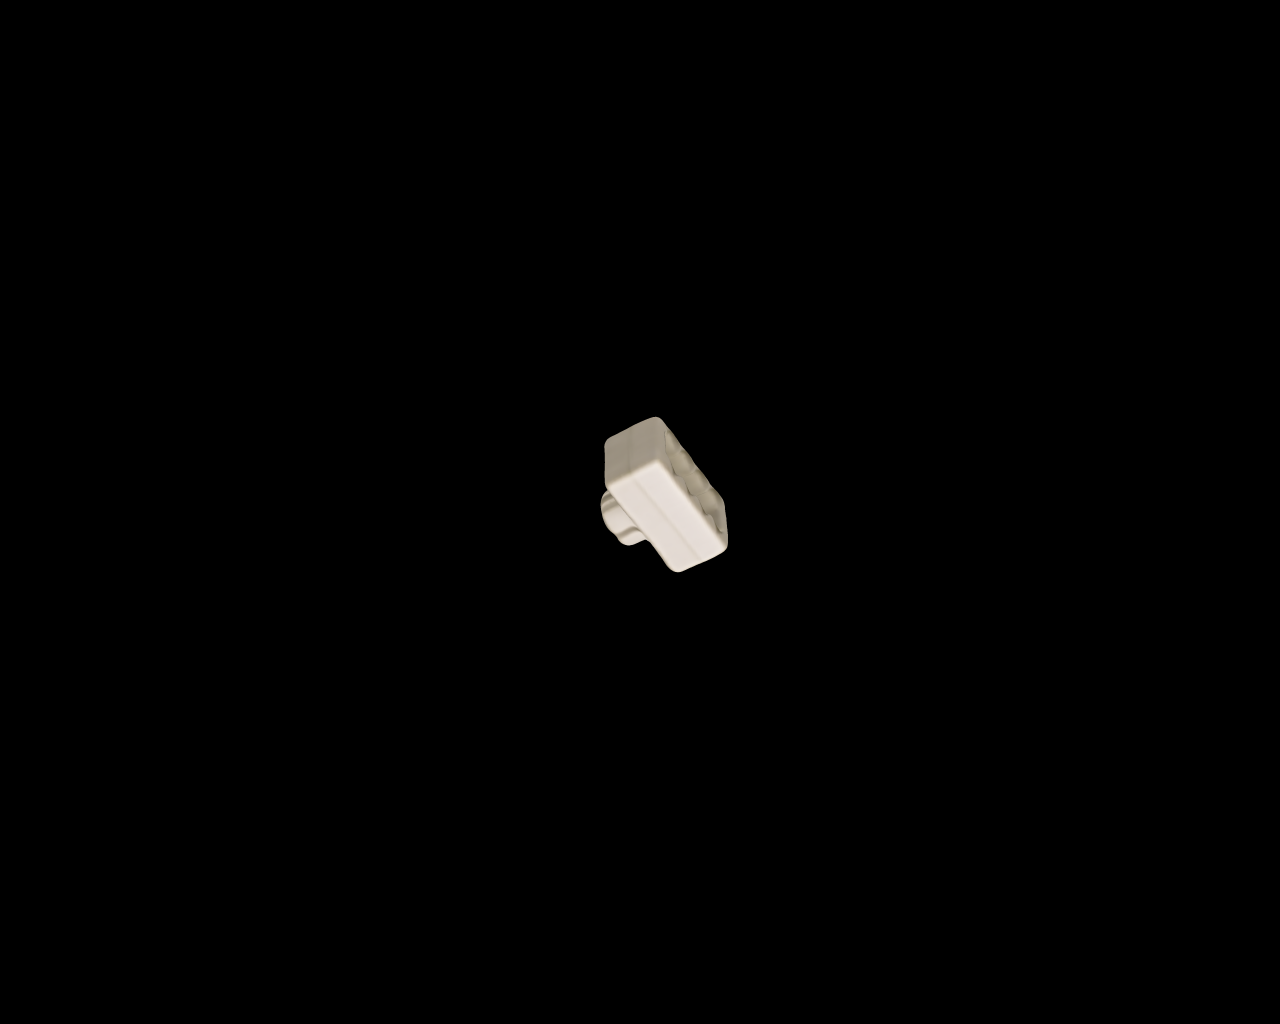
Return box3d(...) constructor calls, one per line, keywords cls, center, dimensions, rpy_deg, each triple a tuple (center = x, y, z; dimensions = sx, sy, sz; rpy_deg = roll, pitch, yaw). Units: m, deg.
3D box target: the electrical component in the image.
box3d(cls="electrical component", center=(0.001, -0.003, 0.650), dimensions=(0.075, 0.047, 0.083), rpy_deg=(-25, -54, 20))
